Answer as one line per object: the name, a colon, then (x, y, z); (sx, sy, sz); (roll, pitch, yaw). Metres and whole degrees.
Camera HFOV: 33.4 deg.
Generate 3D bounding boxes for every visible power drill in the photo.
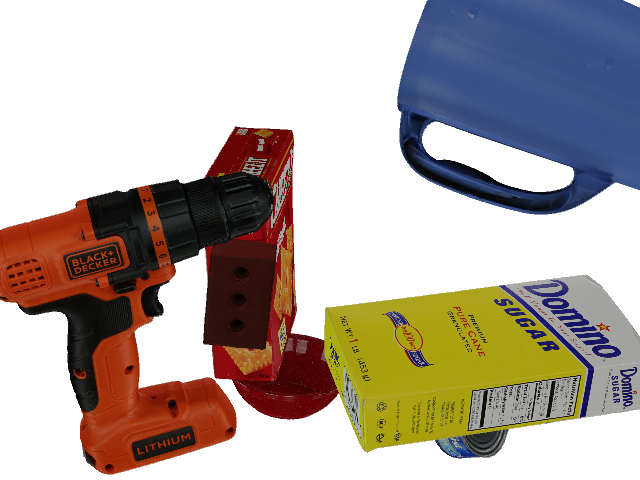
power drill: (-0.108, 0.052, 0.698); (0.184, 0.187, 0.057); (-14, 28, -8)

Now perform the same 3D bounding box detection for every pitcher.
pitcher: (0.180, -0.101, 0.746); (0.243, 0.149, 0.144); (24, 48, 10)

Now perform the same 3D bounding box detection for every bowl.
bowl: (-0.041, 0.174, 1.318); (0.162, 0.055, 0.162); (4, 22, -2)

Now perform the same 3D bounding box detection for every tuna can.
tuna can: (0.132, 0.151, 0.954); (0.034, 0.086, 0.085); (-13, -9, 40)

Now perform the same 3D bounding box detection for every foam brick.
foam brick: (-0.065, 0.042, 0.872); (0.053, 0.078, 0.051); (5, 14, 0)

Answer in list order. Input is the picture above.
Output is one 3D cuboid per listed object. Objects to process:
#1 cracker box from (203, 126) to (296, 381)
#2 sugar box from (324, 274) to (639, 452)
cracker box: (-0.067, 0.011, 1.088); (0.072, 0.214, 0.164); (3, 25, 6)
sugar box: (0.097, 0.069, 0.636); (0.176, 0.048, 0.093); (-9, 34, -10)
